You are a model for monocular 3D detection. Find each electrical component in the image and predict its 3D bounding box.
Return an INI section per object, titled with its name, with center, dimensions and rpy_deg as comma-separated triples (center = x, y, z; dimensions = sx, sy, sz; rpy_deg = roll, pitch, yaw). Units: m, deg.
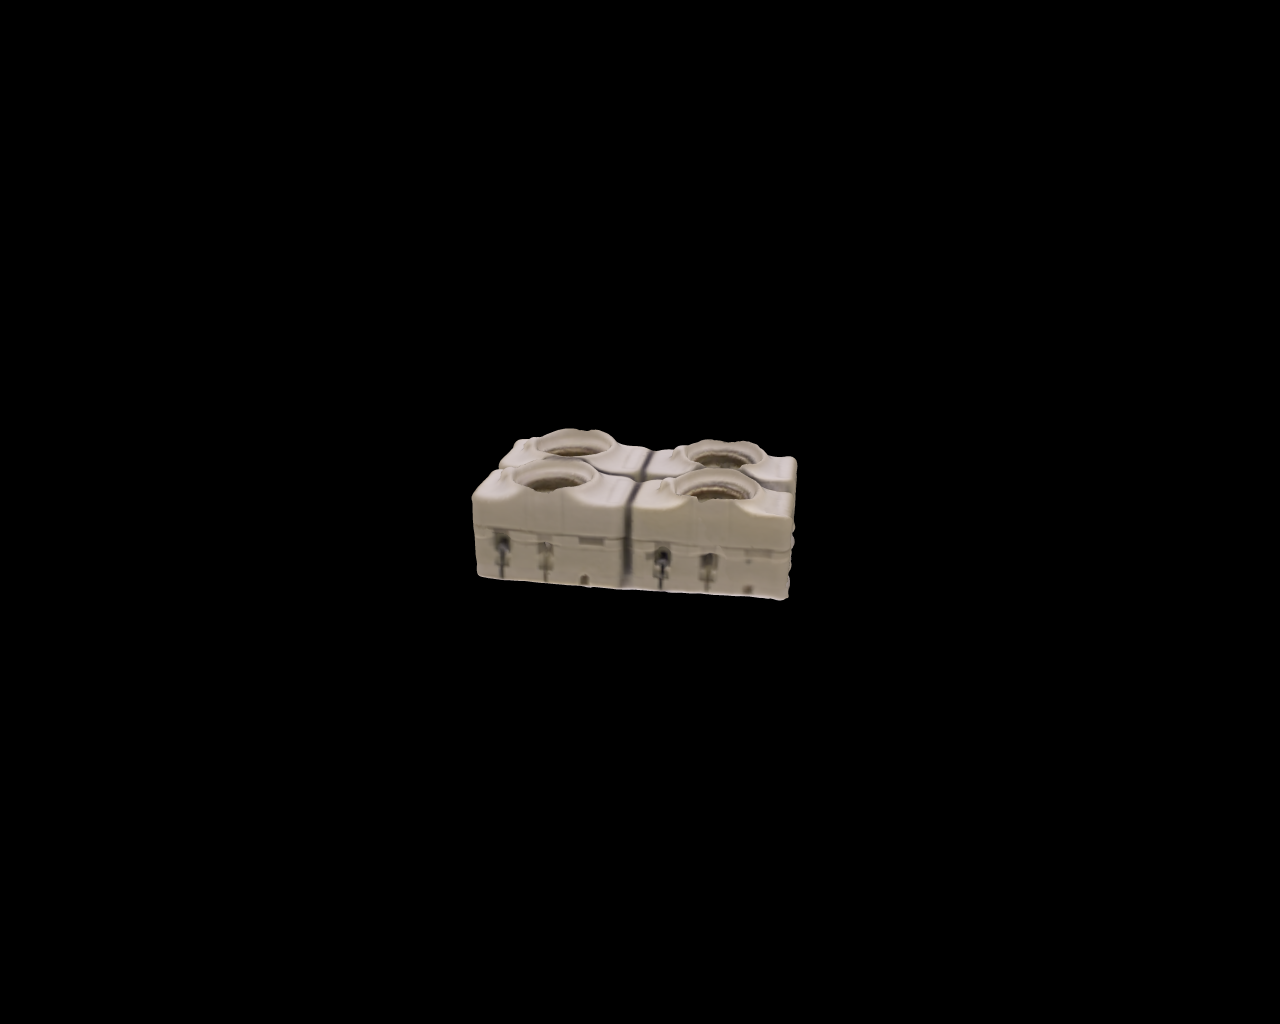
[electrical component]
center = 0.001, -0.003, 0.650
dimensions = 0.186, 0.060, 0.105
rpy_deg = 4, 24, 9
